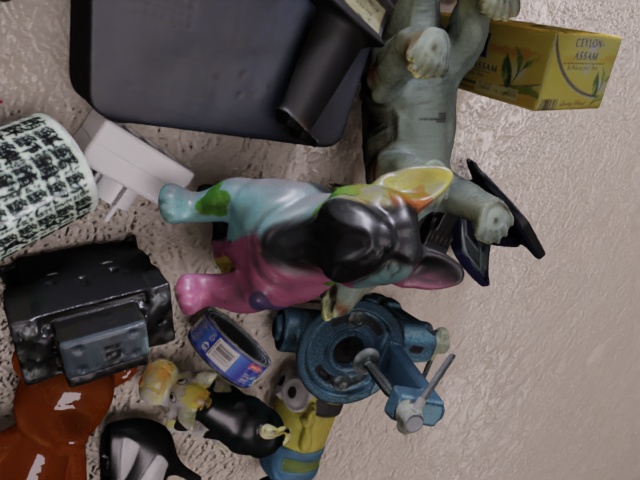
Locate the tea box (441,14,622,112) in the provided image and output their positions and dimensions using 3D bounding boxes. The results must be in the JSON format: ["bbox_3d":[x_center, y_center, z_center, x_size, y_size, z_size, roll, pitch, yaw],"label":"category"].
[{"bbox_3d":[0.182,-0.178,0.524,0.098,0.170,0.068,-11,120,-31],"label":"tea box"}]

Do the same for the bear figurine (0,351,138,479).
[{"bbox_3d":[-0.236,0.193,0.466,0.120,0.132,0.195,24,105,-41],"label":"bear figurine"}]

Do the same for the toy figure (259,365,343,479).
[{"bbox_3d":[-0.025,0.232,0.662,0.089,0.082,0.180,-2,109,-54],"label":"toy figure"}]

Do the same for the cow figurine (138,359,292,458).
[{"bbox_3d":[-0.106,0.179,0.557,0.167,0.098,0.068,44,59,-42],"label":"cow figurine"}]

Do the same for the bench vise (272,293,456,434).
[{"bbox_3d":[0.068,0.130,0.577,0.223,0.241,0.128,21,98,-21],"label":"bench vise"}]

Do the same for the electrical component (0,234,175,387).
[{"bbox_3d":[-0.181,0.053,0.423,0.115,0.134,0.058,-17,122,-29],"label":"electrical component"}]

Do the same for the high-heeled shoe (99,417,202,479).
[{"bbox_3d":[-0.232,0.300,0.557,0.249,0.086,0.145,-50,129,-8],"label":"high-heeled shoe"}]

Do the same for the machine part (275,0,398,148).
[{"bbox_3d":[0.008,-0.143,0.418,0.084,0.039,0.138,17,100,-49],"label":"machine part"}]

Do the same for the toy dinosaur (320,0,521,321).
[{"bbox_3d":[0.082,-0.120,0.508,0.131,0.192,0.404,2,98,-27],"label":"toy dinosaur"}]

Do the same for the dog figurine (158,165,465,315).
[{"bbox_3d":[-0.001,-0.001,0.427,0.191,0.219,0.108,-6,91,-75],"label":"dog figurine"}]

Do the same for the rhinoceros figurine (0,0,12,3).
[{"bbox_3d":[-0.208,-0.174,0.286,0.190,0.112,0.073,-11,104,8],"label":"rhinoceros figurine"}]

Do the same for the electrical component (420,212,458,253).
[{"bbox_3d":[0.114,-0.008,0.634,0.047,0.075,0.119,20,104,-40],"label":"electrical component"}]

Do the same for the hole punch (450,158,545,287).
[{"bbox_3d":[0.202,-0.016,0.668,0.092,0.116,0.142,-37,136,17],"label":"hole punch"}]

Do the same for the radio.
[{"bbox_3d":[-0.072,-0.153,0.429,0.229,0.073,0.131,1,114,-33],"label":"radio"}]
